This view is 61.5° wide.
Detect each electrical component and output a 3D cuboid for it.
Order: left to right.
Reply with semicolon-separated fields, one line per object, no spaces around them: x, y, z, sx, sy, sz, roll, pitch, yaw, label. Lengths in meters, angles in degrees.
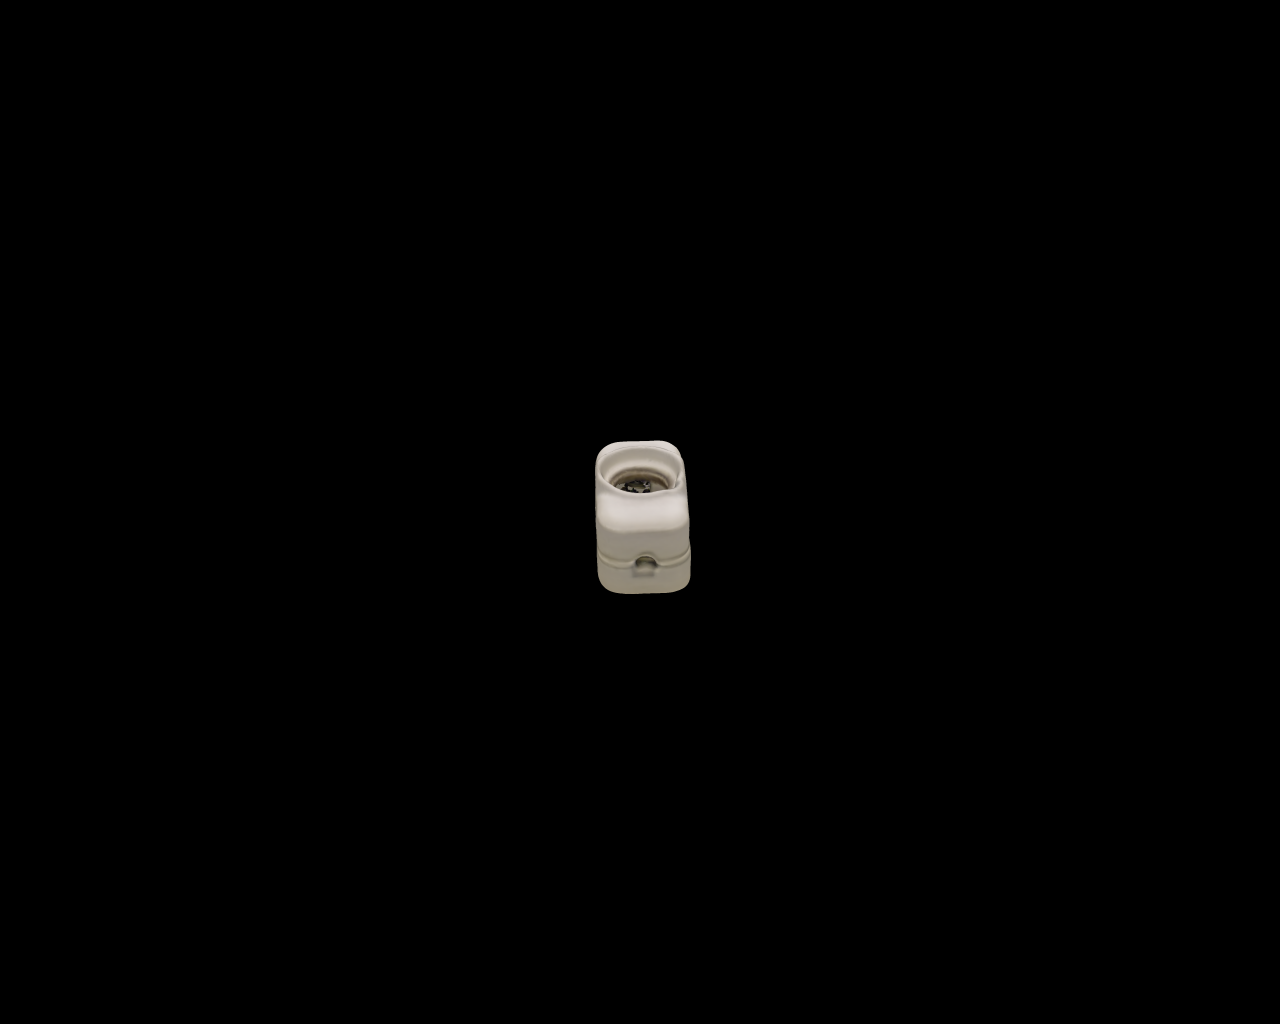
0.001;-0.003;0.650;0.054;0.059;0.095;-1;35;-2;electrical component
